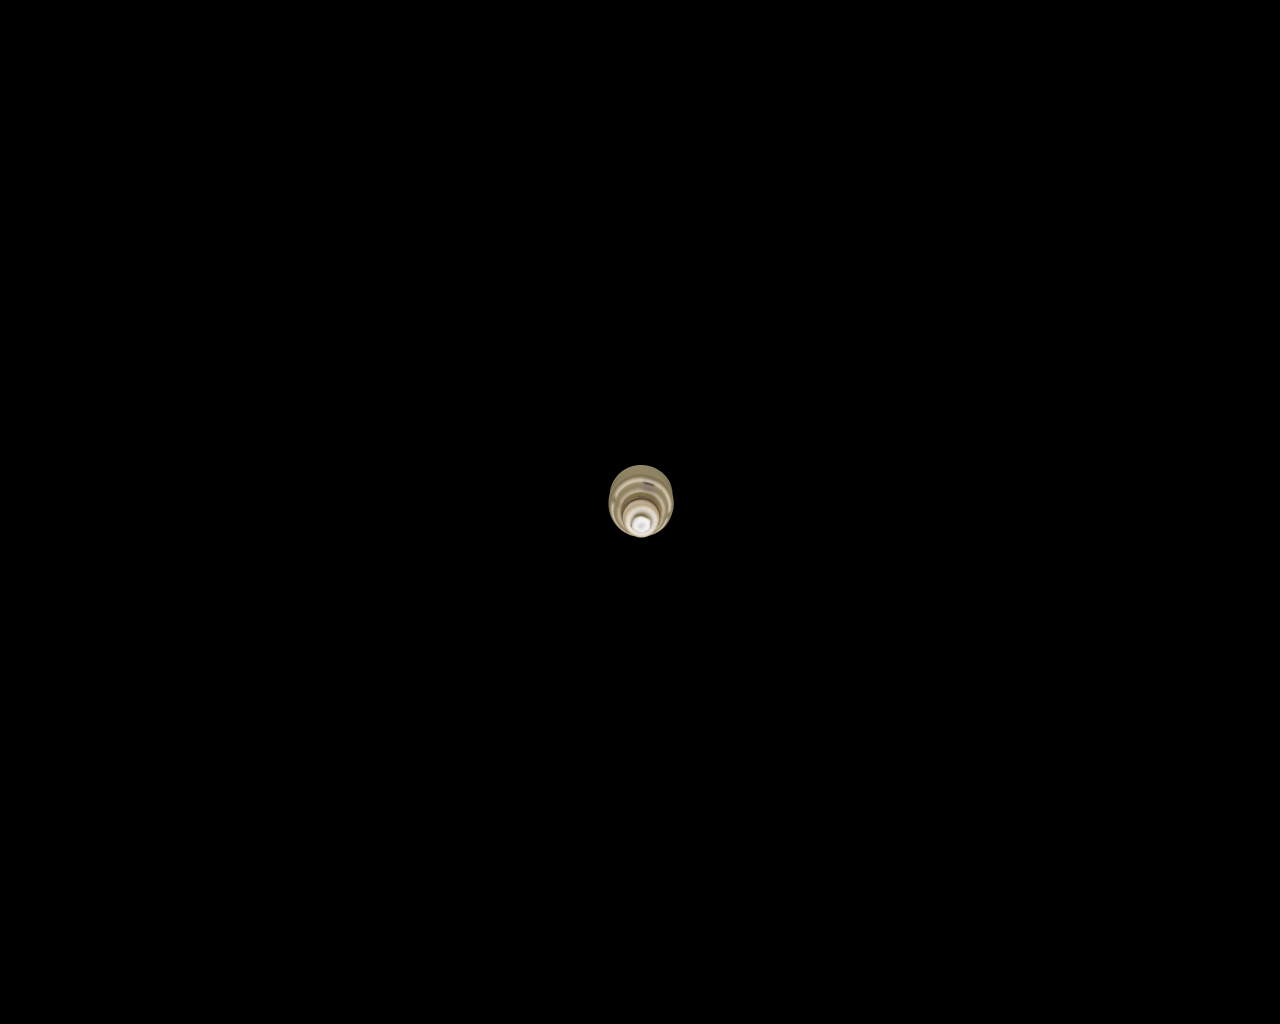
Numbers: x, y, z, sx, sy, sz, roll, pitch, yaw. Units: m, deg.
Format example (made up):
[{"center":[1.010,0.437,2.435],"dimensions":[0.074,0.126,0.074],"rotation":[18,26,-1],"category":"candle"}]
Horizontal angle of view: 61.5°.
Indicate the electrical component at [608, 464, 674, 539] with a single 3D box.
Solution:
[{"center":[0.001,-0.003,0.650],"dimensions":[0.040,0.040,0.078],"rotation":[0,16,0],"category":"electrical component"}]
